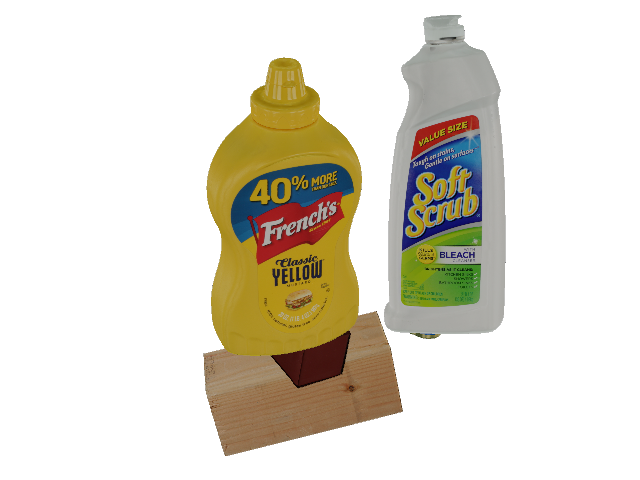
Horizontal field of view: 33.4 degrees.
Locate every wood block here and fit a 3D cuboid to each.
[{"bbox_3d":[-0.021,0.162,1.210,0.206,0.091,0.090,-13,26,-2],"label":"wood block"}]

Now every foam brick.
[{"bbox_3d":[-0.016,0.090,0.995,0.052,0.051,0.078,-13,38,-31],"label":"foam brick"}]

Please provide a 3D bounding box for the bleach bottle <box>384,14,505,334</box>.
[{"bbox_3d":[0.096,-0.052,0.859,0.103,0.251,0.068,0,16,16],"label":"bleach bottle"}]

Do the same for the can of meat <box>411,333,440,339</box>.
[{"bbox_3d":[0.126,0.049,1.185,0.057,0.084,0.102,19,32,18],"label":"can of meat"}]

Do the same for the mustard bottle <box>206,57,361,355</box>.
[{"bbox_3d":[-0.022,-0.021,0.664,0.096,0.192,0.058,-10,33,-17],"label":"mustard bottle"}]
